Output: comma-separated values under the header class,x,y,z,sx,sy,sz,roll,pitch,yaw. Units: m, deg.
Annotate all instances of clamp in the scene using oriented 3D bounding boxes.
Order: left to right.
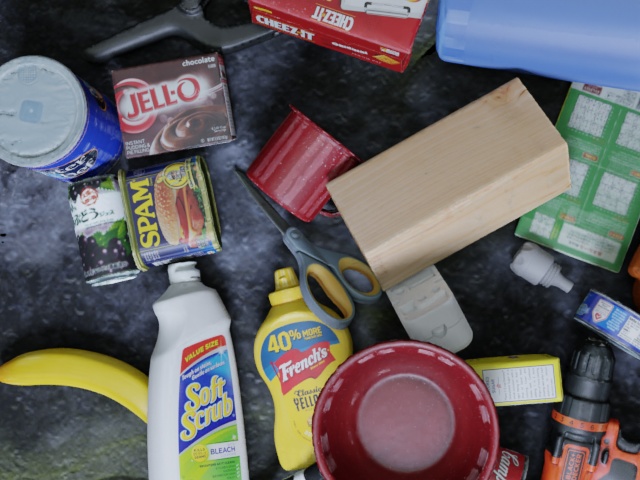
class,x,y,z,sx,sy,sz,roll,pitch,yaw
clamp,-0.136,-0.232,1.083,0.210,0.036,0.164,19,89,3

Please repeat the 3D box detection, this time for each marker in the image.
class,x,y,z,sx,sy,sz,roll,pitch,yaw
marker,-0.030,0.236,1.019,0.121,0.020,0.020,-35,83,39

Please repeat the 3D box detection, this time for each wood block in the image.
class,x,y,z,sx,sy,sz,roll,pitch,yaw
wood block,0.122,-0.050,1.008,0.206,0.090,0.091,-29,60,1

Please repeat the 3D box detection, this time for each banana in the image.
class,x,y,z,sx,sy,sz,roll,pitch,yaw
banana,-0.226,0.147,1.067,0.198,0.037,0.069,23,88,6

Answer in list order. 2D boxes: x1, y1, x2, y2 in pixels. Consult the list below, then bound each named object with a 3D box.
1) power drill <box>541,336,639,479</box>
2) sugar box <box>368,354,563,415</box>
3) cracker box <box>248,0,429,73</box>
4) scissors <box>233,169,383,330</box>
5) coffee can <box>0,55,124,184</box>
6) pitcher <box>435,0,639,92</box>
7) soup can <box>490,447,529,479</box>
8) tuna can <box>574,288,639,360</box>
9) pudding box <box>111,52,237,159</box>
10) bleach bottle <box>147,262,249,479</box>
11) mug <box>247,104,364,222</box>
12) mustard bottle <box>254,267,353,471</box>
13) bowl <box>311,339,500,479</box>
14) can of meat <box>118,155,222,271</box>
class,x,y,z,sx,sy,sz,roll,pitch,yaw
power drill,0.307,0.195,0.998,0.188,0.057,0.184,12,99,8
sugar box,0.133,0.135,1.008,0.176,0.093,0.048,-3,85,5
cracker box,0.042,-0.292,1.041,0.164,0.072,0.213,19,81,3
scissors,-0.007,0.001,1.061,0.096,0.016,0.202,-8,56,-33
coffee can,-0.256,-0.113,1.035,0.103,0.140,0.103,0,86,5
pitcher,0.238,-0.219,1.010,0.243,0.149,0.145,8,99,10
soup can,0.139,0.220,1.014,0.102,0.068,0.068,19,88,7
tuna can,0.283,0.082,1.001,0.086,0.086,0.034,32,92,6
pudding box,-0.146,-0.134,1.072,0.113,0.039,0.090,-9,95,4
bleach bottle,-0.127,0.147,1.033,0.102,0.068,0.251,-3,83,-33
mug,-0.009,-0.066,1.043,0.117,0.093,0.081,35,96,-29
mustard bottle,-0.012,0.121,1.039,0.096,0.058,0.191,-15,85,10
bowl,0.075,0.165,0.936,0.162,0.055,0.162,0,90,6
can of meat,-0.147,-0.028,1.060,0.084,0.057,0.102,-12,81,2
